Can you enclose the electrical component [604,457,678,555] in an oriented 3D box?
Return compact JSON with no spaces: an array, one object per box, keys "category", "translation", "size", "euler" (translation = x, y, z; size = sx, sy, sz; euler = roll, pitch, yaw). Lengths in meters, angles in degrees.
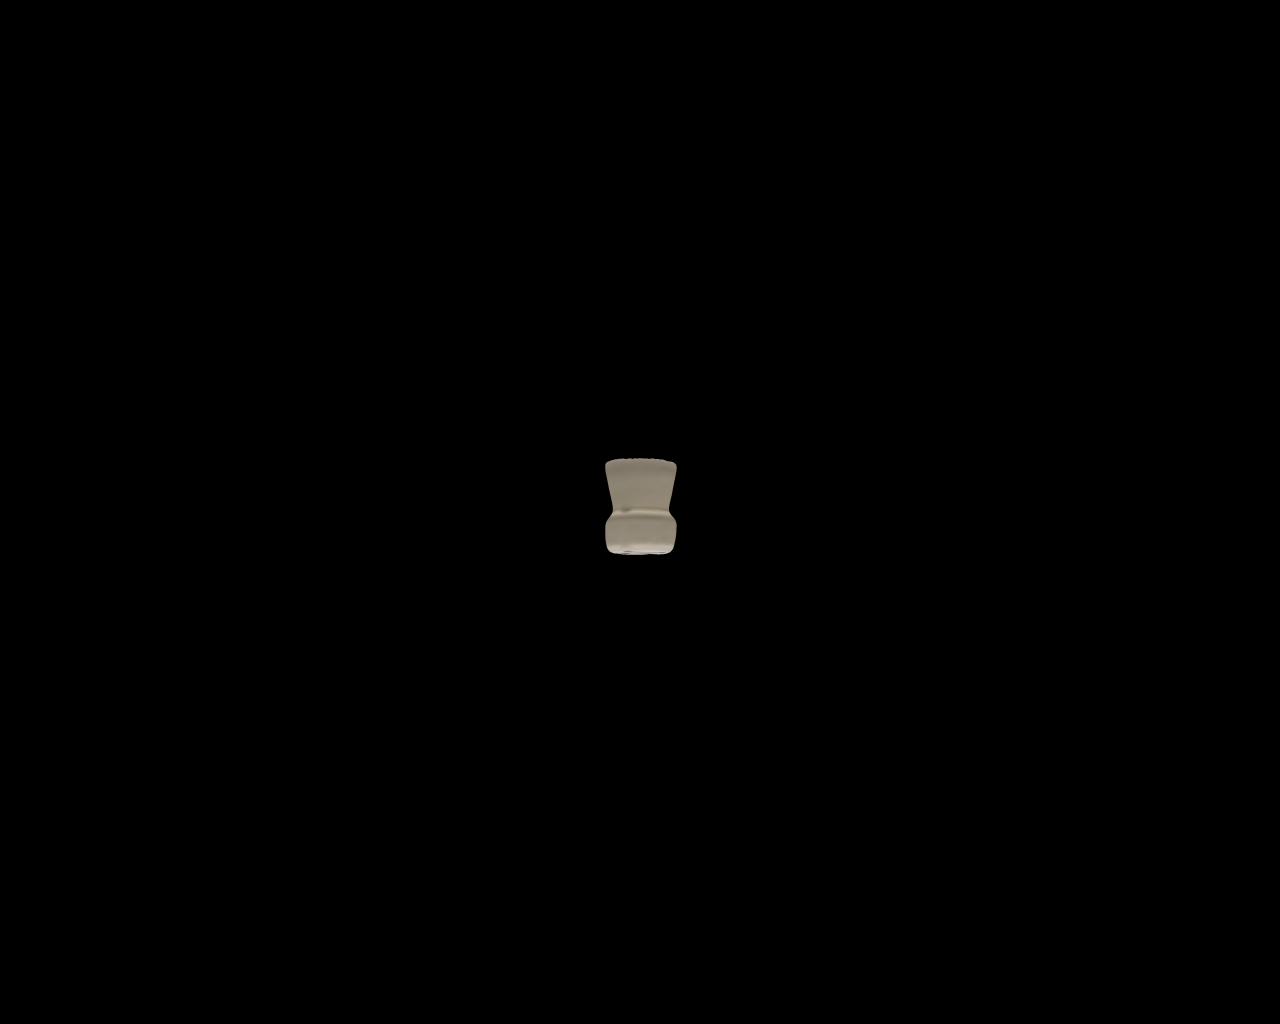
[{"category":"electrical component","translation":[0.001,-0.003,0.650],"size":[0.045,0.055,0.045],"euler":[0,-7,0]}]
